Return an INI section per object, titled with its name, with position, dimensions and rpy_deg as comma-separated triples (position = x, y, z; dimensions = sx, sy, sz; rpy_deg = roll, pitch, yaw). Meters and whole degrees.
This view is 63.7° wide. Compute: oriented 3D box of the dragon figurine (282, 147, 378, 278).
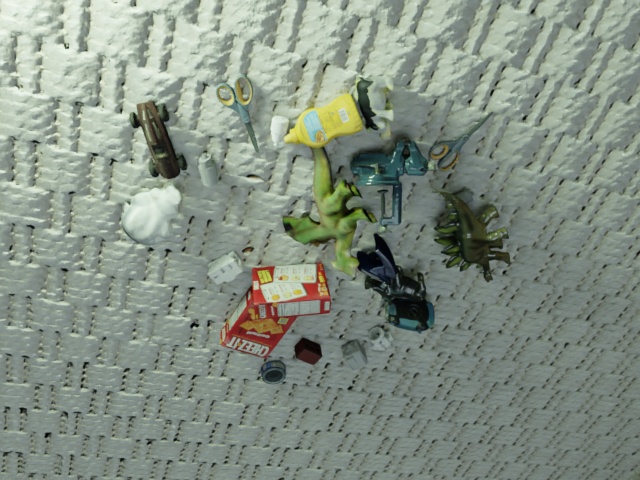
[dragon figurine]
position = 0.004, -0.070, 1.399
dimensions = 0.241, 0.124, 0.406
rpy_deg = -31, 107, 19

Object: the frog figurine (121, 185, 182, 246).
[frog figurine]
position = -0.419, -0.063, 1.313
dimensions = 0.158, 0.125, 0.136
rpy_deg = -22, 107, 19
